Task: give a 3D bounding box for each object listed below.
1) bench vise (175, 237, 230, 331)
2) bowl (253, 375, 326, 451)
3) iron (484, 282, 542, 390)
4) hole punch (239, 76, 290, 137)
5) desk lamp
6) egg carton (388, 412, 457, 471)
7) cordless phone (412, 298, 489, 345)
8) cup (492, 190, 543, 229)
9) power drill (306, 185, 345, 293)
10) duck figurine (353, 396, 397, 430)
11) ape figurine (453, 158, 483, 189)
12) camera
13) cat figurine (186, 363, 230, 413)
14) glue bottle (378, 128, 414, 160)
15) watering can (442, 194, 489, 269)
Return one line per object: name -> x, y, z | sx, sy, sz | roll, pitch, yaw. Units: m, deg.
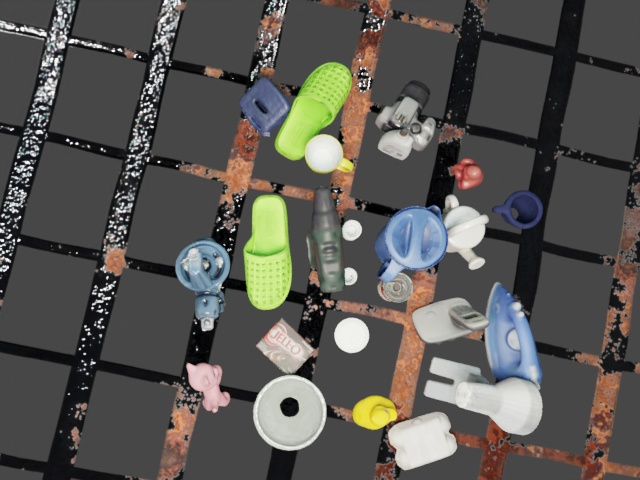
bench vise -> -0.248, 0.089, 1.268 | 0.121, 0.219, 0.207 | -23, 87, -5
bowl -> -0.069, 0.393, 1.327 | 0.167, 0.074, 0.167 | 0, 85, -3
iron -> 0.460, 0.225, 1.340 | 0.118, 0.141, 0.258 | -10, 86, -4
hole punch -> -0.132, -0.318, 1.373 | 0.101, 0.091, 0.108 | -41, 89, -6
desk lamp -> 0.361, 0.349, 1.287 | 0.203, 0.213, 0.118 | 14, 85, -2
egg carton -> 0.239, 0.469, 1.342 | 0.150, 0.069, 0.107 | -18, 86, -5
cordless phone -> 0.299, 0.190, 1.311 | 0.147, 0.185, 0.094 | -18, 86, -5
cup -> 0.465, -0.068, 1.388 | 0.118, 0.095, 0.092 | -1, 85, -3
power drill -> 0.012, 0.005, 1.297 | 0.075, 0.208, 0.230 | -8, 86, -4
duck figurine -> 0.130, 0.408, 1.332 | 0.104, 0.086, 0.077 | -5, 85, -4
ape figurine -> 0.365, -0.161, 1.391 | 0.076, 0.092, 0.078 | 26, 84, -1
camera -> 0.226, -0.311, 1.390 | 0.143, 0.100, 0.137 | 31, 84, 0
cat figurine -> -0.255, 0.330, 1.299 | 0.067, 0.117, 0.128 | -19, 87, -5
glue bottle -> 0.186, -0.234, 1.345 | 0.078, 0.173, 0.037 | 26, 84, -1
watering can -> 0.334, -0.021, 1.326 | 0.101, 0.194, 0.173 | -40, 88, -6
